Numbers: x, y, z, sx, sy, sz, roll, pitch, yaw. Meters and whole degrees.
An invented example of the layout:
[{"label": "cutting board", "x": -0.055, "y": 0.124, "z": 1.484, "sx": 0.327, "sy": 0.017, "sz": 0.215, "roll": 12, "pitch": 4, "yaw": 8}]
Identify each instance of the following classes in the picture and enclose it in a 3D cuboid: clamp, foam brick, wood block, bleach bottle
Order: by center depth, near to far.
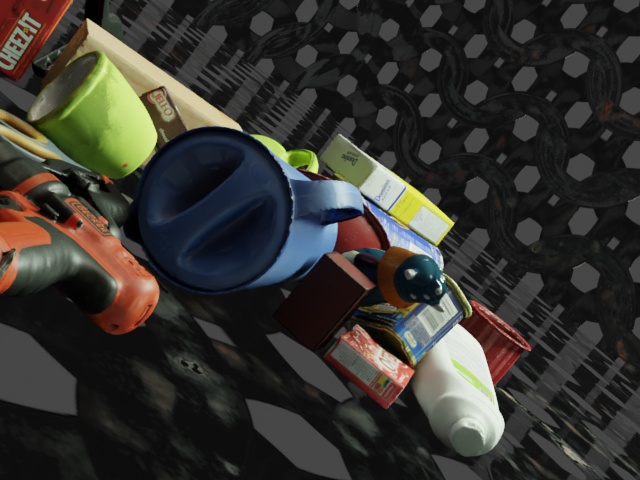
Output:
[{"label": "clamp", "x": -0.178, "y": -0.027, "z": 0.798, "sx": 0.120, "sy": 0.039, "sz": 0.171, "roll": 40, "pitch": 9, "yaw": 8}, {"label": "foam brick", "x": 0.004, "y": 0.056, "z": 0.967, "sx": 0.051, "sy": 0.078, "sz": 0.053, "roll": 42, "pitch": 10, "yaw": 9}, {"label": "bleach bottle", "x": 0.126, "y": 0.143, "z": 1.051, "sx": 0.102, "sy": 0.068, "sz": 0.251, "roll": 36, "pitch": 11, "yaw": -6}, {"label": "wood block", "x": -0.187, "y": -0.134, "z": 1.141, "sx": 0.206, "sy": 0.090, "sz": 0.091, "roll": 34, "pitch": 10, "yaw": -24}, {"label": "clamp", "x": -0.277, "y": -0.231, "z": 1.266, "sx": 0.036, "sy": 0.164, "sz": 0.210, "roll": 25, "pitch": -15, "yaw": 6}]

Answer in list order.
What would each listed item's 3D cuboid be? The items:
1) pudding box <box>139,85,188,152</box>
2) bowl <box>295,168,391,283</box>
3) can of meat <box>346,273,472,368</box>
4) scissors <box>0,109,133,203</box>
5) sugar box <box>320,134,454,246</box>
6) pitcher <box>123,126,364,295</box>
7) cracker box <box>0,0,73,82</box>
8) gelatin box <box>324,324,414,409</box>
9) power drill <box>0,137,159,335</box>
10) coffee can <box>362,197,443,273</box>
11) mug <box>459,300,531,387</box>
[{"label": "pudding box", "x": -0.139, "y": -0.084, "z": 1.046, "sx": 0.113, "sy": 0.039, "sz": 0.090, "roll": 63, "pitch": -7, "yaw": 11}, {"label": "bowl", "x": -0.007, "y": 0.001, "z": 1.121, "sx": 0.162, "sy": 0.055, "sz": 0.162, "roll": 25, "pitch": -32, "yaw": 17}, {"label": "can of meat", "x": 0.086, "y": 0.076, "z": 1.063, "sx": 0.057, "sy": 0.083, "sz": 0.102, "roll": 57, "pitch": -21, "yaw": -21}, {"label": "scissors", "x": -0.211, "y": -0.063, "z": 0.924, "sx": 0.201, "sy": 0.016, "sz": 0.096, "roll": 27, "pitch": 13, "yaw": -50}, {"label": "sugar box", "x": 0.086, "y": -0.062, "z": 1.347, "sx": 0.176, "sy": 0.048, "sz": 0.093, "roll": 36, "pitch": 6, "yaw": -45}, {"label": "pitcher", "x": -0.049, "y": -0.018, "z": 0.944, "sx": 0.149, "sy": 0.145, "sz": 0.242, "roll": 36, "pitch": 6, "yaw": 12}, {"label": "cracker box", "x": -0.306, "y": -0.272, "z": 1.138, "sx": 0.072, "sy": 0.164, "sz": 0.214, "roll": 31, "pitch": 11, "yaw": -24}, {"label": "gelatin box", "x": 0.047, "y": 0.115, "z": 0.984, "sx": 0.073, "sy": 0.030, "sz": 0.089, "roll": 39, "pitch": 9, "yaw": 8}, {"label": "power drill", "x": -0.193, "y": -0.015, "z": 0.618, "sx": 0.184, "sy": 0.057, "sz": 0.187, "roll": 40, "pitch": 9, "yaw": 13}, {"label": "coffee can", "x": 0.067, "y": 0.019, "z": 1.309, "sx": 0.140, "sy": 0.103, "sz": 0.103, "roll": 32, "pitch": 10, "yaw": -30}, {"label": "mug", "x": 0.187, "y": 0.126, "z": 1.298, "sx": 0.117, "sy": 0.081, "sz": 0.093, "roll": 45, "pitch": 11, "yaw": 36}]
